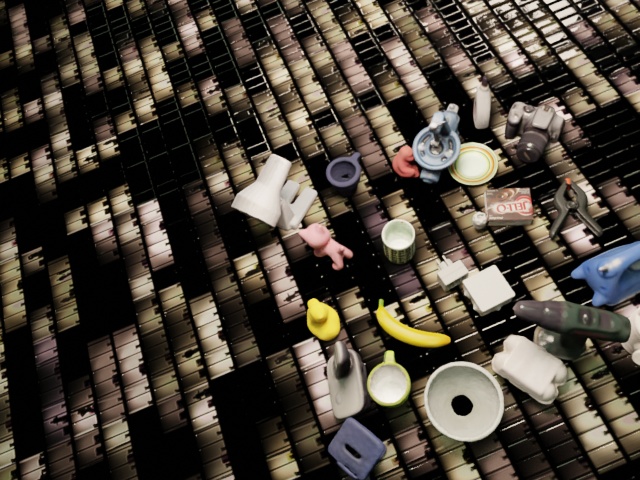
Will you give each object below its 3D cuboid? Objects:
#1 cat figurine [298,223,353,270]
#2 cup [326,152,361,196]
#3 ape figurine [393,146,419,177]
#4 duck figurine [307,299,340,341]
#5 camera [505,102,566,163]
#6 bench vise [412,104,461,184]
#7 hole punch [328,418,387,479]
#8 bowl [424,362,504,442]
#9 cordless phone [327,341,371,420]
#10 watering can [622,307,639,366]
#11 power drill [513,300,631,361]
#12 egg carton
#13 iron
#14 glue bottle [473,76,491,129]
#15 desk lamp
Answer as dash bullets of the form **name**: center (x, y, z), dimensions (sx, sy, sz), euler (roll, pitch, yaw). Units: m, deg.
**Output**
- **cat figurine**: center (0.013, 0.005, 1.438), dimensions (0.127, 0.118, 0.067), euler (30, 73, 22)
- **cup**: center (0.074, -0.170, 1.524), dimensions (0.091, 0.095, 0.118), euler (29, 73, 22)
- **ape figurine**: center (0.229, -0.213, 1.519), dimensions (0.076, 0.092, 0.078), euler (16, 68, 17)
- **duck figurine**: center (0.003, 0.186, 1.369), dimensions (0.077, 0.086, 0.104), euler (-30, 63, -5)
- **camera**: center (0.547, -0.281, 1.488), dimensions (0.142, 0.101, 0.137), euler (23, 70, 20)
- **bench vise**: center (0.298, -0.278, 1.465), dimensions (0.121, 0.220, 0.207), euler (1, 65, 11)
- **hole punch**: center (0.079, 0.450, 1.224), dimensions (0.108, 0.091, 0.101), euler (34, 75, 23)
- **bowl**: center (0.309, 0.354, 1.238), dimensions (0.167, 0.075, 0.167), euler (-4, 64, 9)
- **cordless phone**: center (0.053, 0.304, 1.247), dimensions (0.094, 0.185, 0.147), euler (-14, 63, 4)
- **watering can**: center (0.697, 0.183, 1.182), dimensions (0.100, 0.194, 0.173), euler (8, 66, 15)
- **power drill**: center (0.514, 0.188, 1.205), dimensions (0.229, 0.209, 0.075), euler (4, 65, 13)
- **egg carton**: center (0.458, 0.280, 1.249), dimensions (0.150, 0.069, 0.107), euler (33, 74, 23)
- **iron**: center (0.706, 0.042, 1.279), dimensions (0.258, 0.142, 0.118), euler (-27, 63, -3)
- **glue bottle**: center (0.430, -0.373, 1.514), dimensions (0.037, 0.173, 0.078), euler (-7, 63, 8)
- **desk lamp**: center (-0.116, -0.109, 1.463), dimensions (0.117, 0.214, 0.203), euler (24, 71, 21)
